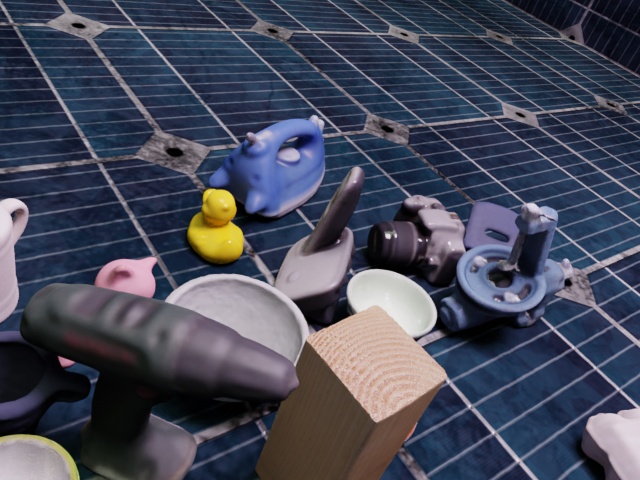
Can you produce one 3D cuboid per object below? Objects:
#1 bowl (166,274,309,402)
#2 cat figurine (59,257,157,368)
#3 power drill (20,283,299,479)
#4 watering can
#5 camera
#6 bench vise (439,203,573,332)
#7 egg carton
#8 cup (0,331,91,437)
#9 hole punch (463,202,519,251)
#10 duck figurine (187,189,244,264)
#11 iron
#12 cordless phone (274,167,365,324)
[{"bbox_3d":[-0.100,0.120,0.642,0.167,0.075,0.167,12,38,-9],"label":"bowl"},{"bbox_3d":[-0.232,0.065,0.615,0.128,0.118,0.067,-12,47,-35],"label":"cat figurine"},{"bbox_3d":[-0.144,0.132,0.497,0.229,0.208,0.076,22,37,4],"label":"power drill"},{"bbox_3d":[-0.367,0.002,0.572,0.101,0.194,0.173,14,38,-7],"label":"watering can"},{"bbox_3d":[0.144,-0.011,0.890,0.137,0.101,0.143,3,40,-21],"label":"camera"},{"bbox_3d":[0.279,0.028,0.803,0.208,0.220,0.121,-21,53,-41],"label":"bench vise"},{"bbox_3d":[0.385,0.271,0.672,0.107,0.069,0.150,0,41,-24],"label":"egg carton"},{"bbox_3d":[-0.269,0.146,0.518,0.118,0.095,0.091,9,39,-14],"label":"cup"},{"bbox_3d":[0.286,0.004,0.942,0.108,0.091,0.101,21,37,3],"label":"hole punch"},{"bbox_3d":[-0.140,-0.026,0.795,0.078,0.086,0.104,-7,44,-30],"label":"duck figurine"},{"bbox_3d":[-0.054,-0.140,0.929,0.118,0.141,0.259,34,40,19],"label":"iron"},{"bbox_3d":[0.007,0.003,0.743,0.094,0.185,0.147,17,37,-3],"label":"cordless phone"}]
